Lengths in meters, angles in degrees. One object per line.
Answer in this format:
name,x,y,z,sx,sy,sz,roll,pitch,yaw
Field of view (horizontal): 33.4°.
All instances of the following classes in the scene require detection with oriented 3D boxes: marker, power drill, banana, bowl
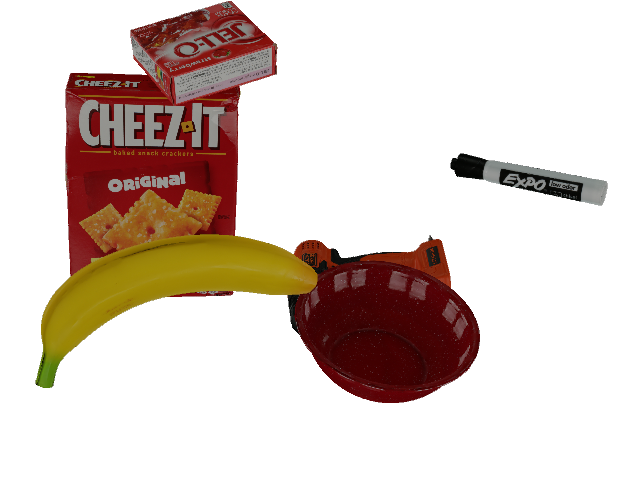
marker,0.158,-0.048,0.820,0.121,0.020,0.020,14,6,24
power drill,0.055,0.051,1.238,0.187,0.057,0.184,-2,28,2
banana,-0.099,0.030,0.696,0.197,0.069,0.037,-19,31,-13
bowl,0.055,0.089,0.934,0.162,0.055,0.162,6,39,-5

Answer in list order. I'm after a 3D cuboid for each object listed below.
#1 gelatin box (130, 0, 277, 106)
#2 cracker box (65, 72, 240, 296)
gelatin box,-0.087,-0.142,0.800,0.089,0.030,0.073,-22,47,-22
cracker box,-0.164,-0.050,1.045,0.164,0.214,0.072,0,22,-9
